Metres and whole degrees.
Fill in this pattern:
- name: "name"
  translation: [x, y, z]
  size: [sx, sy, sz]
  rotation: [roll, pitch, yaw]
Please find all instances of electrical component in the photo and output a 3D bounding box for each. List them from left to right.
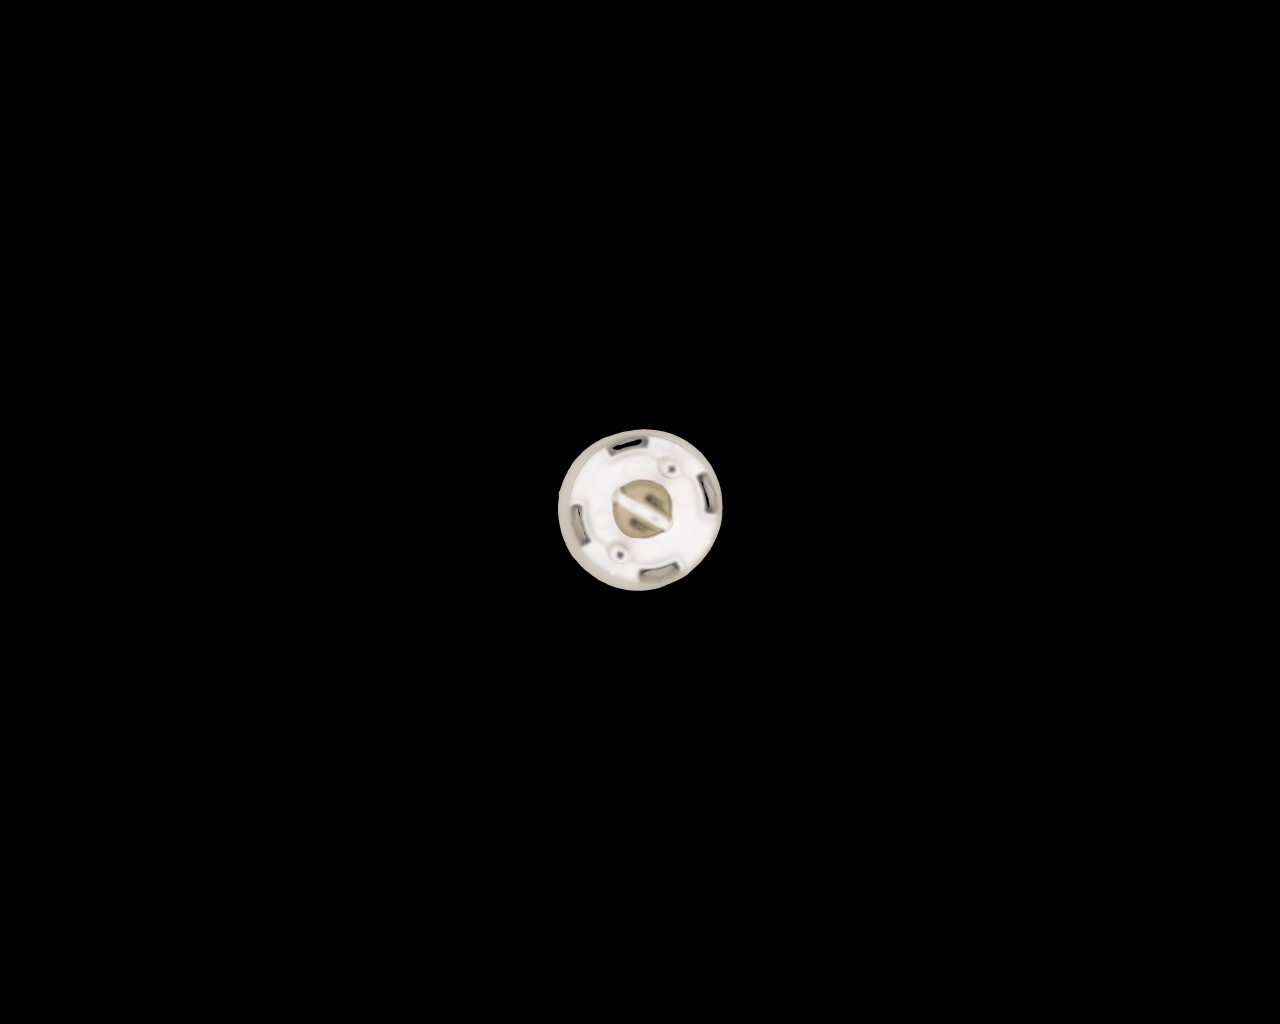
- name: "electrical component"
  translation: [0.001, -0.003, 0.650]
  size: [0.099, 0.099, 0.064]
  rotation: [0, 8, 0]
